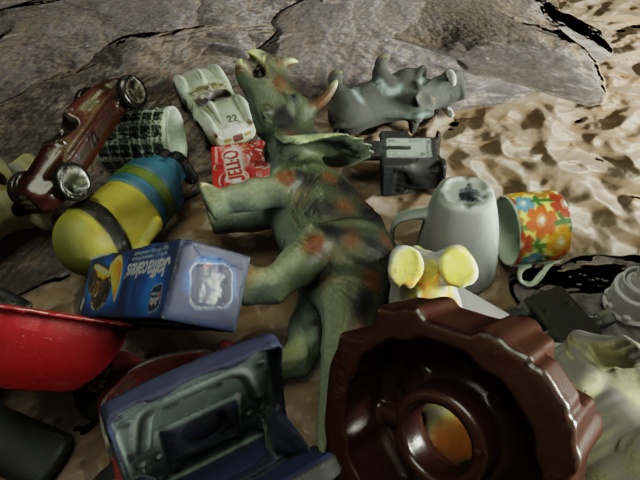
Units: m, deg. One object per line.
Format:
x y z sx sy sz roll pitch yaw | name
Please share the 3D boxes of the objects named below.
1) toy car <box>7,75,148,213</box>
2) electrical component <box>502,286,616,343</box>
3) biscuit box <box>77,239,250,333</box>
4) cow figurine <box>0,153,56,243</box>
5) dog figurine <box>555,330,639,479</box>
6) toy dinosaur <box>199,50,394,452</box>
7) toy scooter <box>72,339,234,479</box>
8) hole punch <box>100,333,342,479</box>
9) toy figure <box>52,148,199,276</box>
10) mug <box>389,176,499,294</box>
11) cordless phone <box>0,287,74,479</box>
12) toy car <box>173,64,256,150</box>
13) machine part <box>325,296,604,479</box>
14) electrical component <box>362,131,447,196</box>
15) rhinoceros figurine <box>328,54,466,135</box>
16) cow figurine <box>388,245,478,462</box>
-0.261 -0.114 0.583 0.089 0.053 0.202 -4 53 32 | toy car
0.218 0.072 0.492 0.094 0.021 0.063 -16 47 -9 | electrical component
-0.139 0.042 0.449 0.203 0.062 0.059 -10 66 50 | biscuit box
-0.375 -0.019 0.584 0.086 0.127 0.195 33 72 31 | cow figurine
0.177 0.170 0.364 0.190 0.121 0.172 -46 22 -11 | dog figurine
0.001 0.000 0.512 0.192 0.131 0.405 -20 62 -9 | toy dinosaur
-0.115 0.144 0.422 0.135 0.075 0.184 -24 45 -14 | toy scooter
-0.064 0.124 0.322 0.142 0.115 0.092 -22 72 -27 | hole punch
-0.211 -0.034 0.586 0.082 0.089 0.180 -9 41 44 | toy figure
0.124 -0.011 0.521 0.110 0.107 0.081 11 47 13 | mug
-0.281 0.122 0.470 0.184 0.088 0.146 20 50 8 | cordless phone
-0.151 -0.192 0.753 0.073 0.056 0.202 -23 49 -15 | toy car
0.082 0.122 0.342 0.180 0.179 0.056 36 26 32 | machine part
0.088 -0.092 0.641 0.119 0.047 0.075 -3 46 3 | electrical component
0.099 -0.191 0.716 0.190 0.073 0.112 -15 46 -9 | rhinoceros figurine
0.091 0.087 0.439 0.068 0.098 0.167 -6 87 0 | cow figurine
